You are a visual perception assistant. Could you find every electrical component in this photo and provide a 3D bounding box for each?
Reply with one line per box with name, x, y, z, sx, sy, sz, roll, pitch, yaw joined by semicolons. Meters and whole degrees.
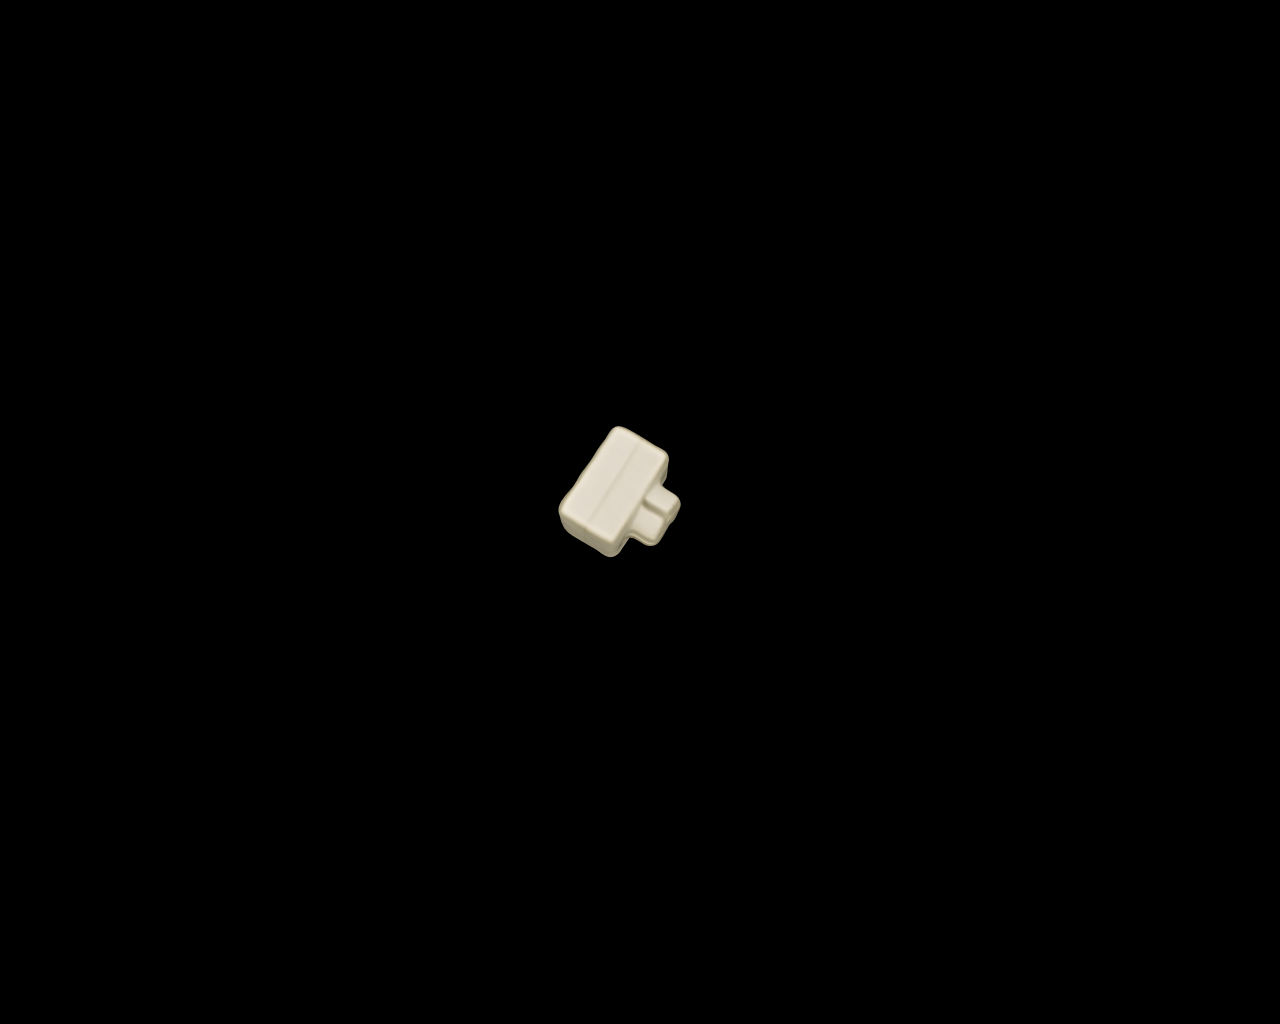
electrical component;0.001;-0.003;0.650;0.077;0.066;0.047;31;-11;7
